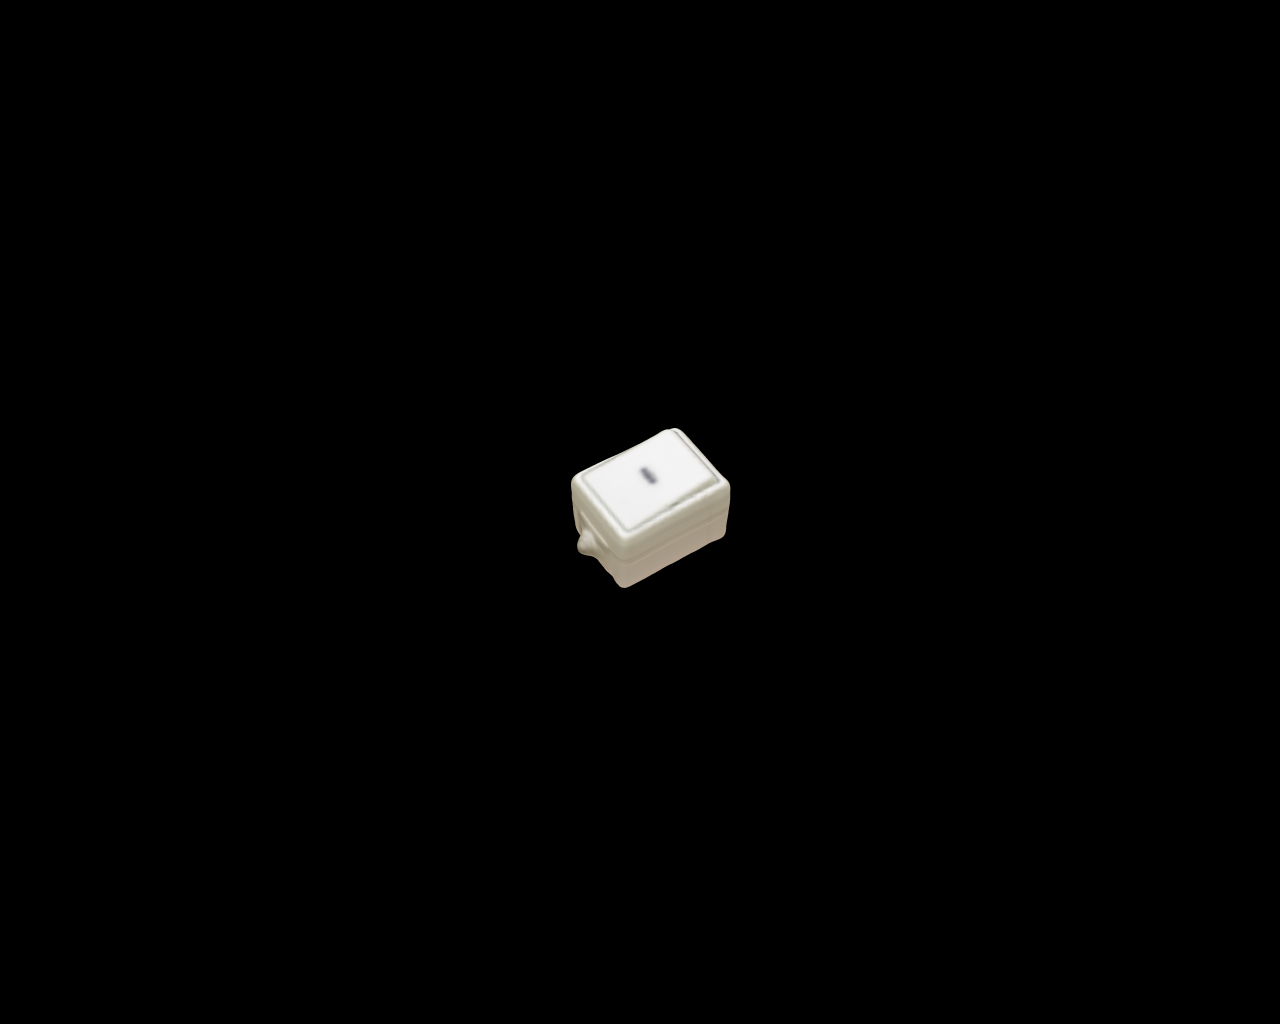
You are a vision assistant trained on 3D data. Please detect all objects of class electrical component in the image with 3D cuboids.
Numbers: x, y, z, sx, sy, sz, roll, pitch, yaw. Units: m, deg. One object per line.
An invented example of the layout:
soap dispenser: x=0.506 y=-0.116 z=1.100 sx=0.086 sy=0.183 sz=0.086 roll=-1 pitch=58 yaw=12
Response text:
electrical component: x=0.001 y=-0.003 z=0.650 sx=0.096 sy=0.062 sz=0.061 roll=-27 pitch=-33 yaw=-19
